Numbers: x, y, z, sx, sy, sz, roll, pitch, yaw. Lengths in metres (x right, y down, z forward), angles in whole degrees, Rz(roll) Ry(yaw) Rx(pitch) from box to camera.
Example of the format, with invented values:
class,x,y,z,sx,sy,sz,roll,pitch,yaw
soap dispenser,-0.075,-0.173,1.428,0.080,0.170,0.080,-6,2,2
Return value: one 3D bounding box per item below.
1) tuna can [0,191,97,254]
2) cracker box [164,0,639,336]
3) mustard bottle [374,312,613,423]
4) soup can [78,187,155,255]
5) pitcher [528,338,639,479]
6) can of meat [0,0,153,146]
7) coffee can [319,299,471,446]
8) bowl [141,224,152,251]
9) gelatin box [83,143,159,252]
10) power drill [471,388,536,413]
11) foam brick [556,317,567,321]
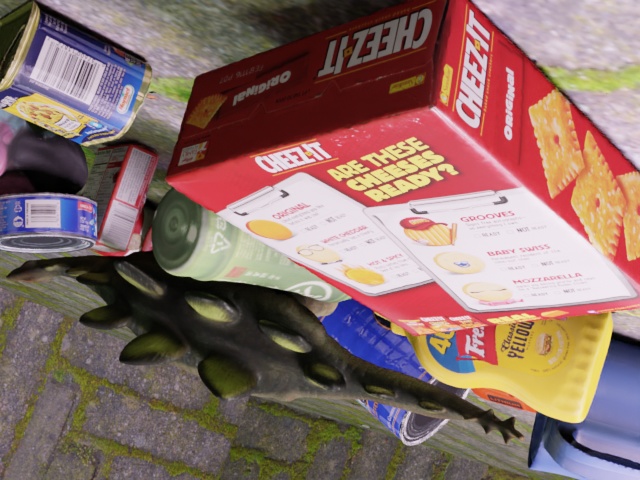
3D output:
class,x,y,z,sx,sy,sz,roll,pitch,yaw
tuna can,-0.216,-0.012,0.828,0.086,0.034,0.086,-3,170,-1
cracker box,0.057,-0.025,0.545,0.164,0.072,0.213,-11,147,40
mustard bottle,0.135,0.077,0.877,0.192,0.096,0.058,15,168,22
soup can,-0.202,-0.011,1.093,0.102,0.068,0.069,29,165,-38
pitcher,0.307,0.169,0.916,0.243,0.149,0.145,14,155,10
can of meat,-0.165,-0.101,0.674,0.083,0.057,0.102,24,168,-29
coffee can,0.065,0.114,1.026,0.140,0.103,0.102,39,179,30
bowl,-0.104,0.040,1.050,0.162,0.162,0.055,11,-163,36
gelatin box,-0.173,-0.035,0.892,0.030,0.089,0.073,23,168,-31
power drill,0.182,0.126,1.111,0.185,0.057,0.187,14,164,41
foam brick,0.132,0.018,0.727,0.078,0.053,0.051,10,164,44
